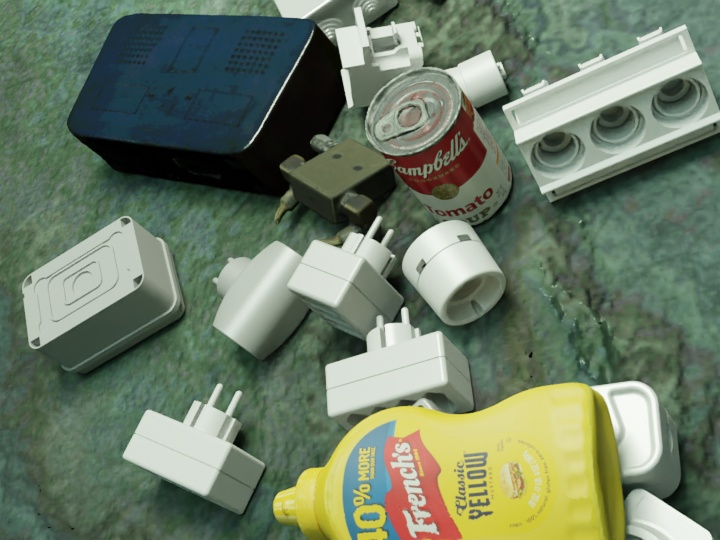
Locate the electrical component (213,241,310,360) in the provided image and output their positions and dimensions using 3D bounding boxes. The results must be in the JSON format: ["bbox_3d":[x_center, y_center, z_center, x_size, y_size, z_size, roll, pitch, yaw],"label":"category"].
[{"bbox_3d":[-0.079,0.015,0.791,0.079,0.043,0.077,30,81,39],"label":"electrical component"}]

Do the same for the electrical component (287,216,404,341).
[{"bbox_3d":[0.000,0.000,0.739,0.047,0.065,0.076,21,75,37],"label":"electrical component"}]

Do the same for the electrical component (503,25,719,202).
[{"bbox_3d":[0.165,-0.106,0.705,0.121,0.078,0.063,-23,32,17],"label":"electrical component"}]

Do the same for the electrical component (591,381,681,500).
[{"bbox_3d":[0.129,0.103,0.608,0.095,0.059,0.053,-12,58,24],"label":"electrical component"}]

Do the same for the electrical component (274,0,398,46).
[{"bbox_3d":[-0.025,-0.237,0.904,0.100,0.048,0.099,-33,51,10],"label":"electrical component"}]

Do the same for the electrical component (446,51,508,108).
[{"bbox_3d":[0.076,-0.133,0.790,0.065,0.044,0.044,-23,54,11],"label":"electrical component"}]

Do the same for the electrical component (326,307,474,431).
[{"bbox_3d":[0.024,0.060,0.702,0.083,0.047,0.075,-18,55,21],"label":"electrical component"}]

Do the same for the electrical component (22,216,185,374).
[{"bbox_3d":[-0.202,0.022,0.850,0.113,0.057,0.078,-30,52,12],"label":"electrical component"}]

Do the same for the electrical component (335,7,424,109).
[{"bbox_3d":[0.017,-0.158,0.821,0.064,0.081,0.042,-9,57,-1],"label":"electrical component"}]

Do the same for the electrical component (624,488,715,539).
[{"bbox_3d":[0.144,0.167,0.563,0.050,0.055,0.089,32,82,39],"label":"electrical component"}]

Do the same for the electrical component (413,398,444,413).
[{"bbox_3d":[0.029,0.133,0.647,0.096,0.061,0.061,-42,50,2],"label":"electrical component"}]

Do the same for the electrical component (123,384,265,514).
[{"bbox_3d":[-0.107,0.115,0.746,0.083,0.047,0.075,14,71,35],"label":"electrical component"}]

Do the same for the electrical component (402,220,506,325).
[{"bbox_3d":[0.063,0.003,0.709,0.055,0.055,0.047,-38,54,6],"label":"electrical component"}]
